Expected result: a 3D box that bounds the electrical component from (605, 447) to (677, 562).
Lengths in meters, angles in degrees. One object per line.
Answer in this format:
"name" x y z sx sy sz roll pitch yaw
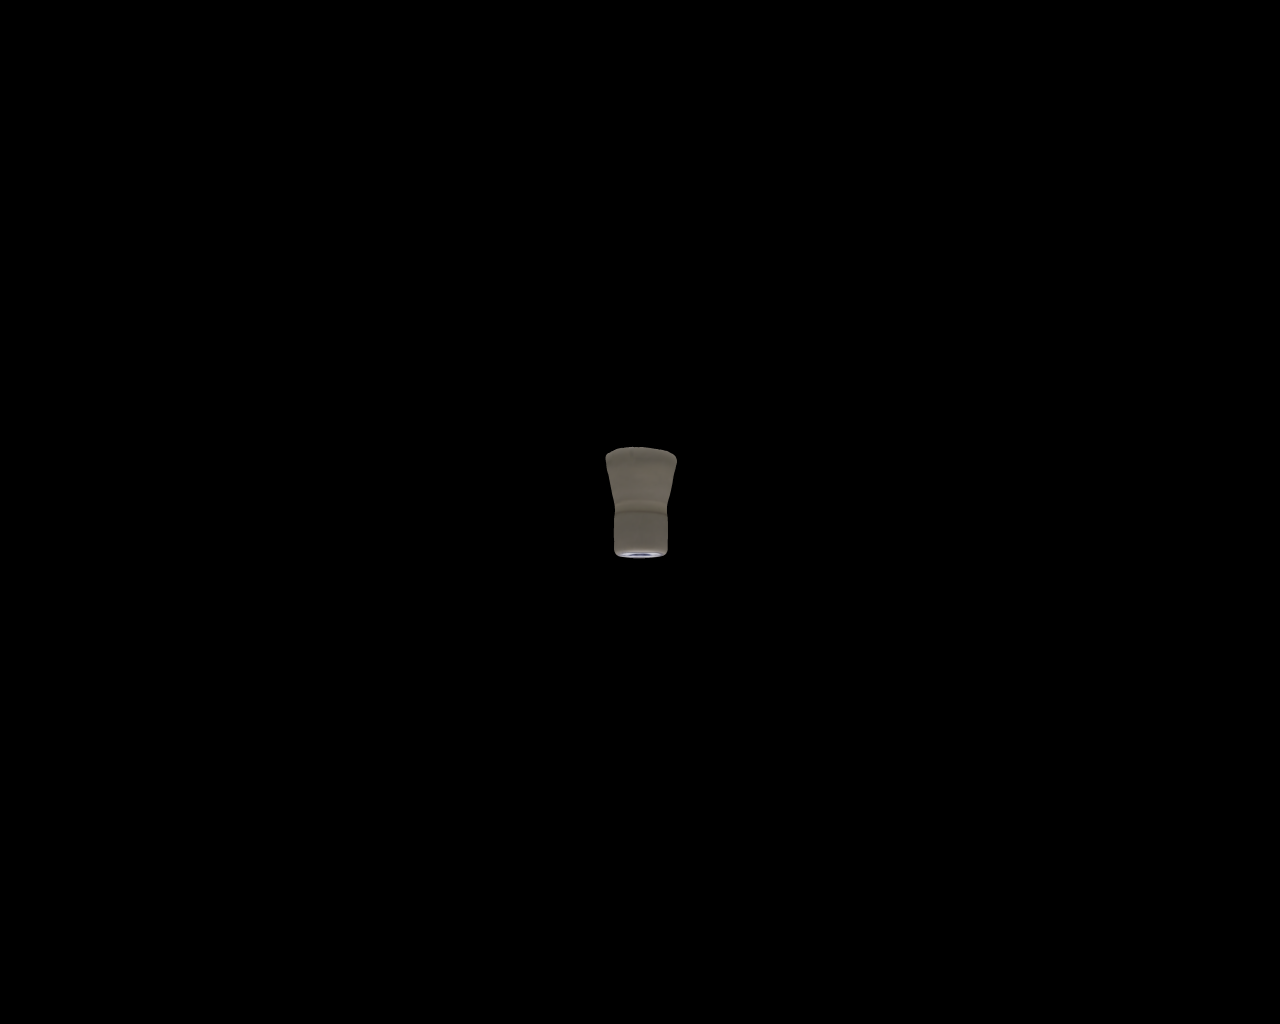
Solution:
"electrical component" 0.001 -0.003 0.650 0.044 0.065 0.044 0 -11 0
